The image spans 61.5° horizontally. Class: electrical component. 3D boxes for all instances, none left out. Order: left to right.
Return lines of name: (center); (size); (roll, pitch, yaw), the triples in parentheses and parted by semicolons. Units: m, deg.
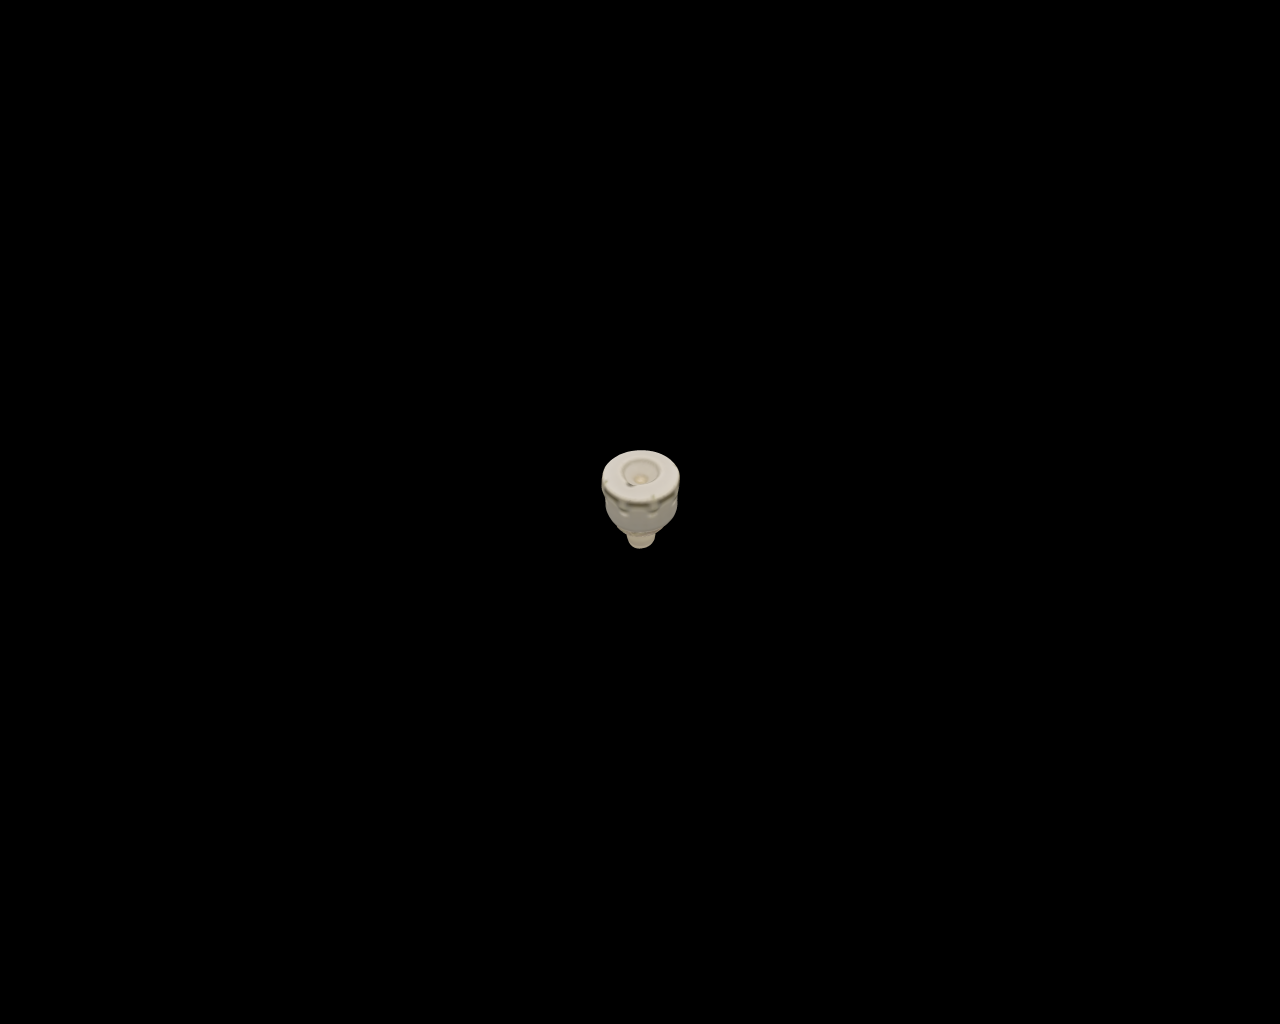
electrical component: (0.001, -0.003, 0.650); (0.048, 0.062, 0.048); (0, 44, 0)
